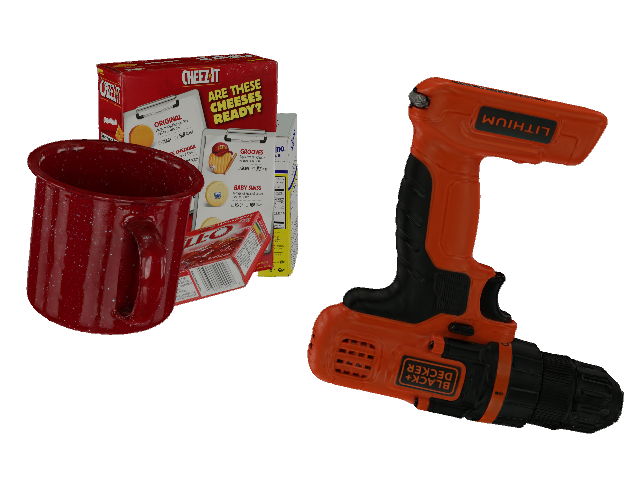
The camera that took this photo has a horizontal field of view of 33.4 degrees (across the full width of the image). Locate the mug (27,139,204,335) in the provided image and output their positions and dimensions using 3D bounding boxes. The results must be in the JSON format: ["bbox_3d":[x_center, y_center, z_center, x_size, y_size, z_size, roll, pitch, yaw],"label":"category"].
[{"bbox_3d":[-0.108,0.003,0.569,0.093,0.081,0.117,-2,25,-32],"label":"mug"}]

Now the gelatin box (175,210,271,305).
[{"bbox_3d":[-0.089,0.015,0.806,0.089,0.030,0.073,-15,23,22],"label":"gelatin box"}]

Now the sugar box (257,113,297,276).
[{"bbox_3d":[-0.051,-0.054,1.260,0.048,0.176,0.093,0,23,5],"label":"sugar box"}]

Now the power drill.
[{"bbox_3d":[0.099,0.012,0.598,0.184,0.188,0.057,12,10,-5],"label":"power drill"}]

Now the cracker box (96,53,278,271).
[{"bbox_3d":[-0.128,-0.067,1.033,0.163,0.214,0.072,-10,21,-32],"label":"cracker box"}]
